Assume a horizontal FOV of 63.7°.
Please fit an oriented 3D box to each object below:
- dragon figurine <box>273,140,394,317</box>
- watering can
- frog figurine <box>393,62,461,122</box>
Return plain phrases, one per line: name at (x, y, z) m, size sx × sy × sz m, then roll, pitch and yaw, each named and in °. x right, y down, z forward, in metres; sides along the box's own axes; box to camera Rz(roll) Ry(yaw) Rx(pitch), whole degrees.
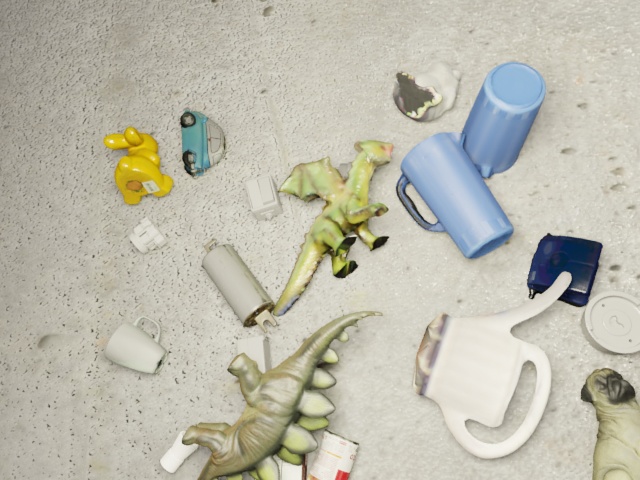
dragon figurine at (0.003, -0.054, 1.071) m, size 0.409 × 0.120 × 0.247 m, roll -39°, pitch 61°, yaw 7°
watering can at (0.296, 0.192, 0.905) m, size 0.225 × 0.103 × 0.350 m, roll 19°, pitch 80°, yaw 18°
frog figurine at (0.248, -0.343, 1.180) m, size 0.138 × 0.120 × 0.162 m, roll 21°, pitch 36°, yaw 27°
